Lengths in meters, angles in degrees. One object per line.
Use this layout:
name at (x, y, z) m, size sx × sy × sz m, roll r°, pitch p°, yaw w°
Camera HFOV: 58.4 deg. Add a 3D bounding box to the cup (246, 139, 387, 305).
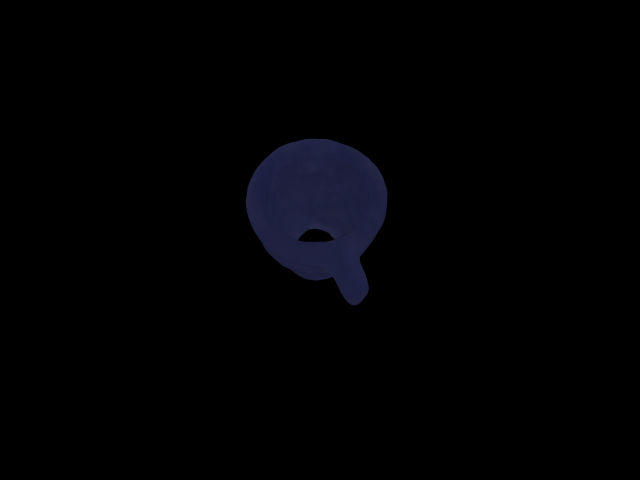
cup at (0.004, 0.001, 0.400) m, size 0.092 × 0.095 × 0.117 m, roll -20°, pitch 66°, yaw -9°
